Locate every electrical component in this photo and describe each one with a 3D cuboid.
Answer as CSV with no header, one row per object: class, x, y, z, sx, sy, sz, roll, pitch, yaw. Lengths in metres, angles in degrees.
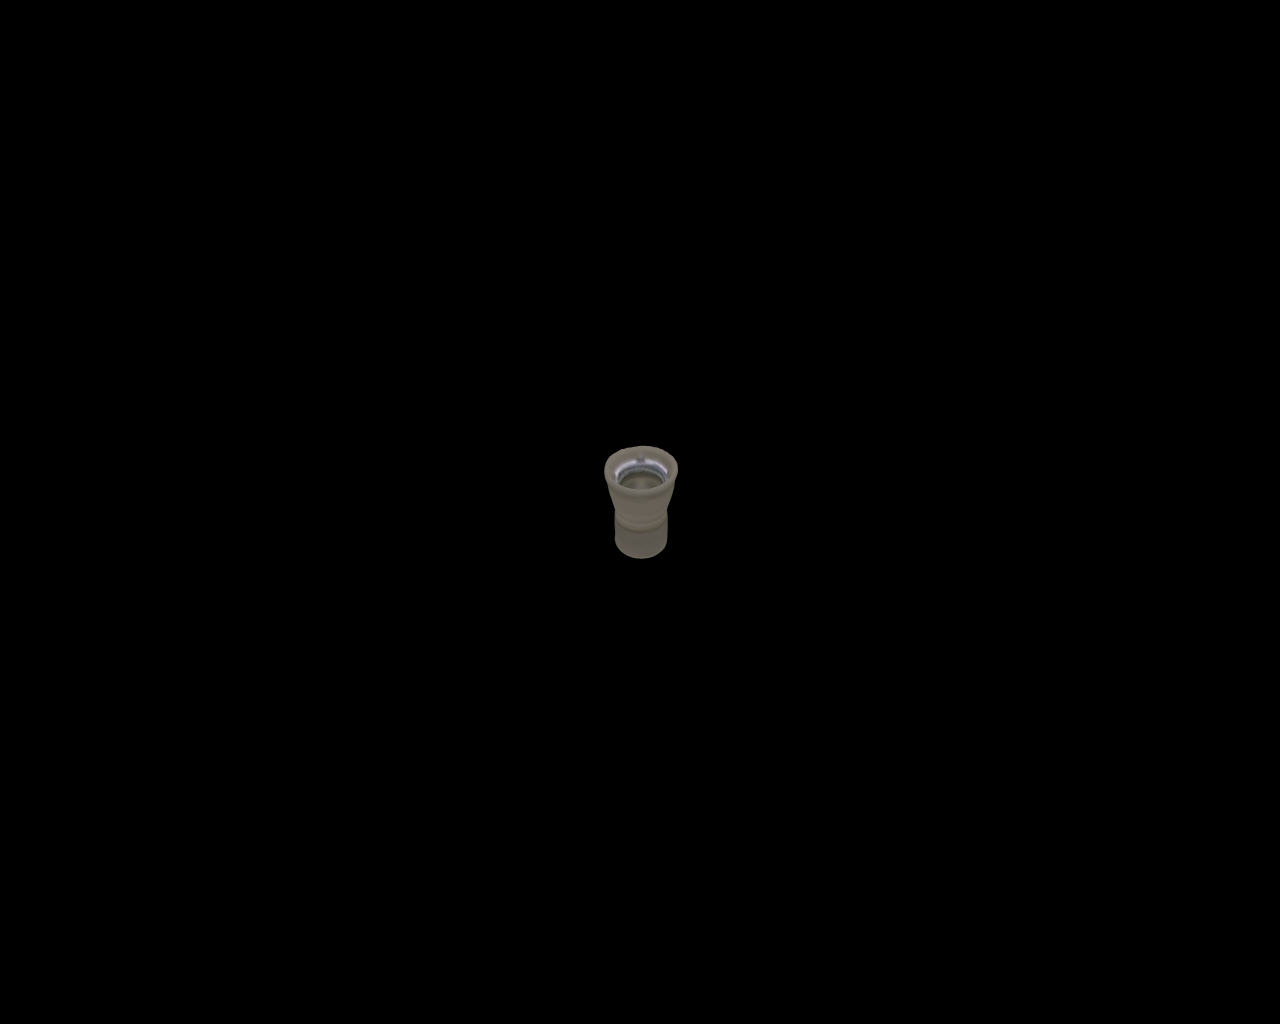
electrical component,0.001,-0.003,0.650,0.044,0.065,0.044,0,42,0
